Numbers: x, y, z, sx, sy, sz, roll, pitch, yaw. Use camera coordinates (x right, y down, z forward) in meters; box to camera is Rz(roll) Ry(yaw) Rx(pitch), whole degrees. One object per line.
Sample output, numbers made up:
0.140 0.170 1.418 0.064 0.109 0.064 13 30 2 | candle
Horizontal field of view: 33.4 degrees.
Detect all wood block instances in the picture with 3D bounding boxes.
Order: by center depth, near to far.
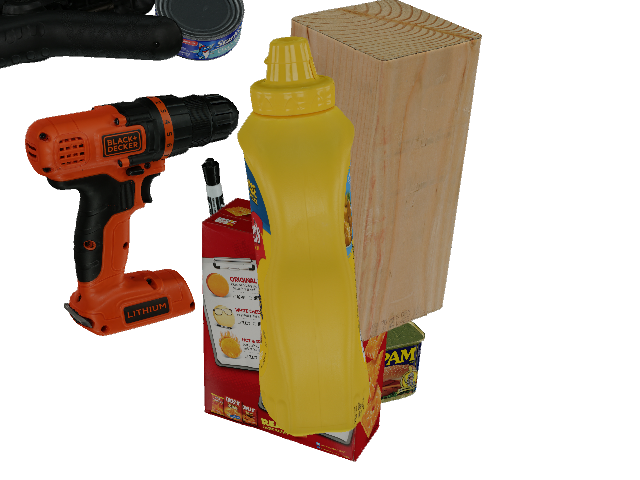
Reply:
0.036 -0.047 0.727 0.090 0.206 0.091 -19 37 -34 | wood block

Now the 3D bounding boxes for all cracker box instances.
-0.023 0.082 0.991 0.164 0.214 0.072 14 30 21 | cracker box

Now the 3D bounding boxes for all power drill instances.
-0.147 -0.026 0.887 0.184 0.188 0.057 -14 23 -32 | power drill

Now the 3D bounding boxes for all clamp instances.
-0.169 -0.130 0.641 0.171 0.039 0.120 -3 22 -6 | clamp

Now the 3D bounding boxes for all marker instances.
-0.114 -0.034 1.177 0.020 0.121 0.020 -5 28 2 | marker

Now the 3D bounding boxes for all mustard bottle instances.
-0.009 -0.006 0.539 0.058 0.192 0.096 -4 19 -2 | mustard bottle

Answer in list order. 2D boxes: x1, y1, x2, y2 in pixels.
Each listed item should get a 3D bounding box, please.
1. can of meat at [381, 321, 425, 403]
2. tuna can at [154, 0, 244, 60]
0.074 0.152 1.320 0.102 0.084 0.057 -9 28 -24 | can of meat
-0.118 -0.215 1.034 0.086 0.086 0.034 0 -33 -11 | tuna can
